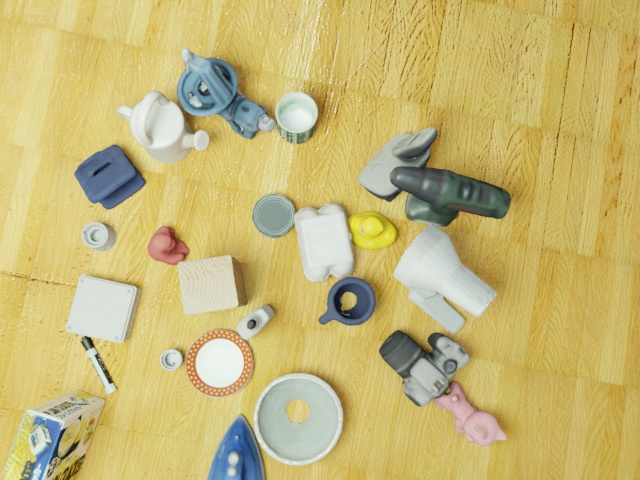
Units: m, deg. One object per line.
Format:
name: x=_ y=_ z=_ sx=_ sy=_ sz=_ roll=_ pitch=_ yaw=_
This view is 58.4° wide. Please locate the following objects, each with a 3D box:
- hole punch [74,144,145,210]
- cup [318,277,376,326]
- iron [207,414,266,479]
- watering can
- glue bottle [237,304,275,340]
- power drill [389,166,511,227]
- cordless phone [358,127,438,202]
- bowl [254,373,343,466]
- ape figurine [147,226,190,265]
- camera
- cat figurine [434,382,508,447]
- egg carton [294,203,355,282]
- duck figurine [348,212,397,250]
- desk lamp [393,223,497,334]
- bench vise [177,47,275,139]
hole punch: x=-0.410 y=-0.124 z=1.099 sx=0.109 sy=0.091 sz=0.101 roll=-38 pitch=87 yaw=-6
cup: x=0.046 y=0.126 z=1.102 sx=0.118 sy=0.095 sz=0.092 roll=-34 pitch=87 yaw=-6
iron: x=-0.158 y=0.459 z=1.031 sx=0.118 sy=0.141 sz=0.258 roll=2 pitch=84 yaw=-3
watering can: x=-0.292 y=-0.213 z=1.065 sx=0.173 sy=0.194 sz=0.101 roll=0 pitch=84 yaw=-3
glue bottle: x=-0.120 y=0.151 z=1.049 sx=0.078 sy=0.173 sz=0.037 roll=-41 pitch=88 yaw=-6
power drill: x=0.226 y=-0.080 z=1.078 sx=0.229 sy=0.208 sz=0.076 roll=10 pitch=83 yaw=-2
cordless phone: x=0.153 y=-0.152 z=1.092 sx=0.094 sy=0.185 sz=0.148 roll=40 pitch=83 yaw=1
bowl: x=-0.041 y=0.333 z=1.085 sx=0.167 sy=0.074 sz=0.167 roll=0 pitch=84 yaw=-4
ape figurine: x=-0.295 y=0.010 z=1.093 sx=0.076 sy=0.092 sz=0.078 roll=-6 pitch=84 yaw=-4
camera: x=0.193 y=0.228 z=1.098 sx=0.137 sy=0.100 sz=0.143 roll=43 pitch=83 yaw=1
cat figurine: x=0.287 y=0.338 z=1.085 sx=0.067 sy=0.117 sz=0.128 roll=-41 pitch=88 yaw=-6
egg carton: x=0.010 y=0.004 z=1.125 sx=0.107 sy=0.069 sz=0.150 roll=-12 pitch=85 yaw=-5
duck figurine: x=0.103 y=-0.022 z=1.125 sx=0.104 sy=0.086 sz=0.077 roll=15 pitch=83 yaw=-2
desk lamp: x=0.230 y=0.076 z=1.060 sx=0.203 sy=0.213 sz=0.118 roll=39 pitch=83 yaw=1
bench vise: x=-0.176 y=-0.283 z=1.066 sx=0.207 sy=0.219 sz=0.121 roll=13 pitch=83 yaw=-2
